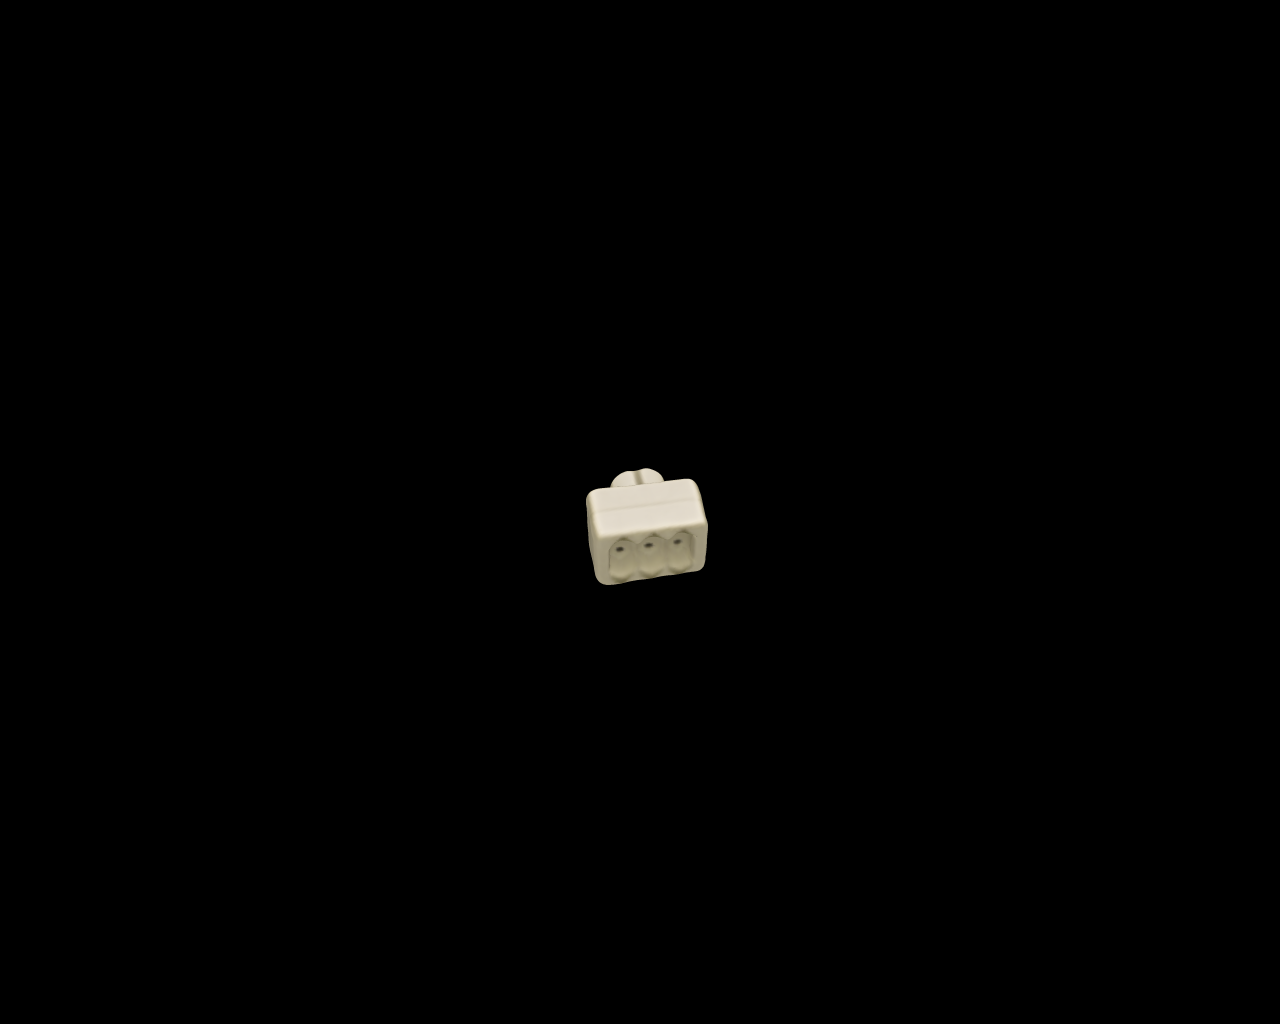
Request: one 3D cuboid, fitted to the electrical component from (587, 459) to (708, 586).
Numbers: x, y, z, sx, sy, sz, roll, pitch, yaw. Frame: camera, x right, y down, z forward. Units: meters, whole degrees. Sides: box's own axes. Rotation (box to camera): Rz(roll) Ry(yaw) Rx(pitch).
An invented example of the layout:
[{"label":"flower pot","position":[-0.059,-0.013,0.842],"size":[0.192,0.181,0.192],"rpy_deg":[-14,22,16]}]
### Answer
[{"label":"electrical component","position":[0.001,-0.003,0.650],"size":[0.066,0.077,0.047],"rpy_deg":[-7,-40,-6]}]
